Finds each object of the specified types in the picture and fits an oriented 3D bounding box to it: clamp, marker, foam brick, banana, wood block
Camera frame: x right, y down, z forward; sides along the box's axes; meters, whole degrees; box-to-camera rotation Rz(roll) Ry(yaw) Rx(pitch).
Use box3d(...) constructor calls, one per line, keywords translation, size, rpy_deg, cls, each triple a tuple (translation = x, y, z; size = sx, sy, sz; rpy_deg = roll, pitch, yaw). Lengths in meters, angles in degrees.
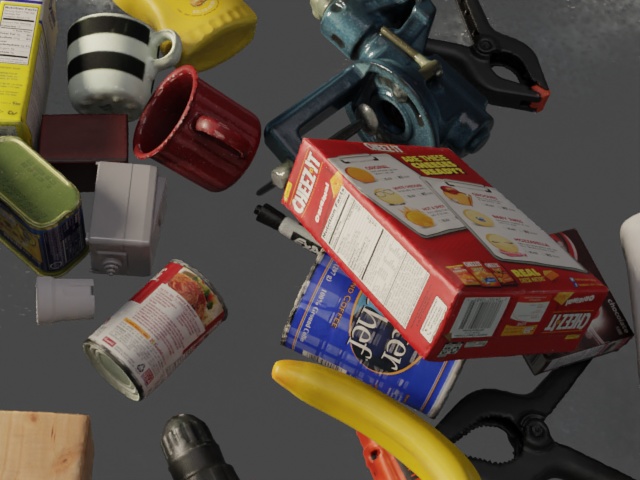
box3d(translation=(0.182, 0.171, 0.880), size=(0.209, 0.036, 0.164), rpy_deg=(-13, 61, -18), cls="clamp")
box3d(translation=(-0.006, 0.001, 0.959), size=(0.121, 0.020, 0.020), rpy_deg=(30, 61, 9), cls="marker")
box3d(translation=(-0.210, -0.077, 0.955), size=(0.078, 0.053, 0.051), rpy_deg=(-1, 61, -10), cls="foam brick")
box3d(translation=(0.053, 0.146, 0.799), size=(0.198, 0.069, 0.037), rpy_deg=(36, 105, 21), cls="banana")
box3d(translation=(0.152, -0.184, 1.076), size=(0.120, 0.039, 0.171), rpy_deg=(-36, 68, -13), cls="clamp")
box3d(translation=(-0.218, 0.234, 0.758), size=(0.090, 0.091, 0.206), rpy_deg=(4, 61, -6), cls="wood block")

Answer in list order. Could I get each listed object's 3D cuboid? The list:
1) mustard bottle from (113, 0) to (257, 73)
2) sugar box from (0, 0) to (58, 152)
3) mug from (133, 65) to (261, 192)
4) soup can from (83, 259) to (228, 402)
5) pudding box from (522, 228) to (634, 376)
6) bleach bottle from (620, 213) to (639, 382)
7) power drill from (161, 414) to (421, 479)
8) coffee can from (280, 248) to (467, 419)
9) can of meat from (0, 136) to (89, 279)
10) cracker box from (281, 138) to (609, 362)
box3d(translation=(-0.156, -0.252, 1.056), size=(0.096, 0.058, 0.192), rpy_deg=(-34, 70, -27), cls="mustard bottle")
box3d(translation=(-0.271, -0.151, 0.964), size=(0.048, 0.093, 0.176), rpy_deg=(2, 60, -8), cls="sugar box")
box3d(translation=(-0.100, -0.093, 0.936), size=(0.081, 0.117, 0.093), rpy_deg=(30, 80, -31), cls="mug")
box3d(translation=(-0.134, 0.074, 0.872), size=(0.068, 0.068, 0.102), rpy_deg=(39, 64, 13), cls="soup can")
box3d(translation=(0.201, 0.051, 0.915), size=(0.090, 0.039, 0.113), rpy_deg=(-14, 65, -20), cls="pudding box")
box3d(translation=(0.283, 0.076, 0.857), size=(0.068, 0.102, 0.250), rpy_deg=(-15, 25, 23), cls="bleach bottle")
box3d(translation=(-0.014, 0.193, 0.832), size=(0.187, 0.057, 0.184), rpy_deg=(-21, 66, -16), cls="power drill")
box3d(translation=(0.052, 0.071, 0.880), size=(0.140, 0.103, 0.102), rpy_deg=(25, 61, 6), cls="coffee can")
box3d(translation=(-0.246, -0.028, 0.904), size=(0.102, 0.084, 0.057), rpy_deg=(39, 63, 14), cls="can of meat")
box3d(translation=(0.093, 0.004, 0.839), size=(0.163, 0.072, 0.214), rpy_deg=(1, 33, -38), cls="cracker box")
